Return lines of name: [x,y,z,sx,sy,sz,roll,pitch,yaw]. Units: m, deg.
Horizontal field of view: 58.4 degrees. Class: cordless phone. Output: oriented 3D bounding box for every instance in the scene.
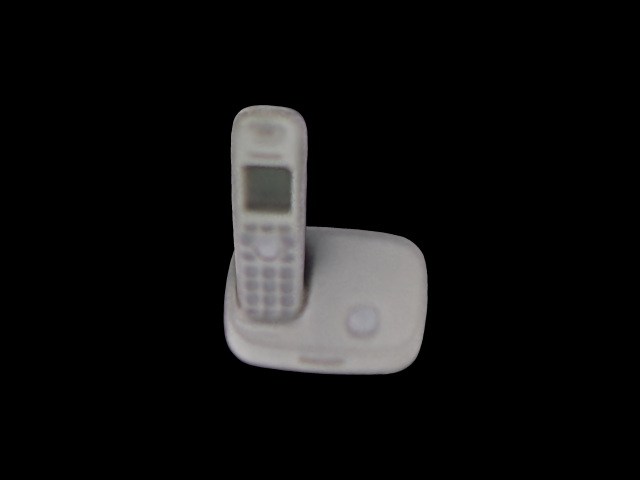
cordless phone: [0.004,0.001,0.400,0.147,0.185,0.094,2,31,3]
